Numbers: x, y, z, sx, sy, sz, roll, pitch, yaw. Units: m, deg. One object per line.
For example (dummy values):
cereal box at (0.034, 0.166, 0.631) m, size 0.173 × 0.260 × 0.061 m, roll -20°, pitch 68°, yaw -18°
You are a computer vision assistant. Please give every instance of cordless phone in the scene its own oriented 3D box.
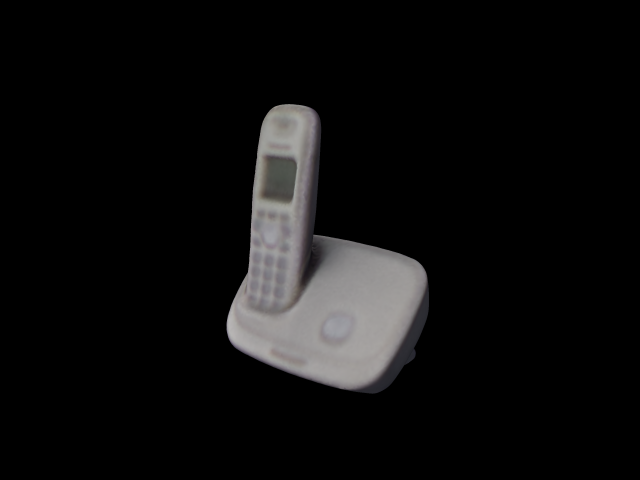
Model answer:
cordless phone at (0.004, 0.001, 0.400) m, size 0.147 × 0.185 × 0.094 m, roll 11°, pitch 19°, yaw 34°
